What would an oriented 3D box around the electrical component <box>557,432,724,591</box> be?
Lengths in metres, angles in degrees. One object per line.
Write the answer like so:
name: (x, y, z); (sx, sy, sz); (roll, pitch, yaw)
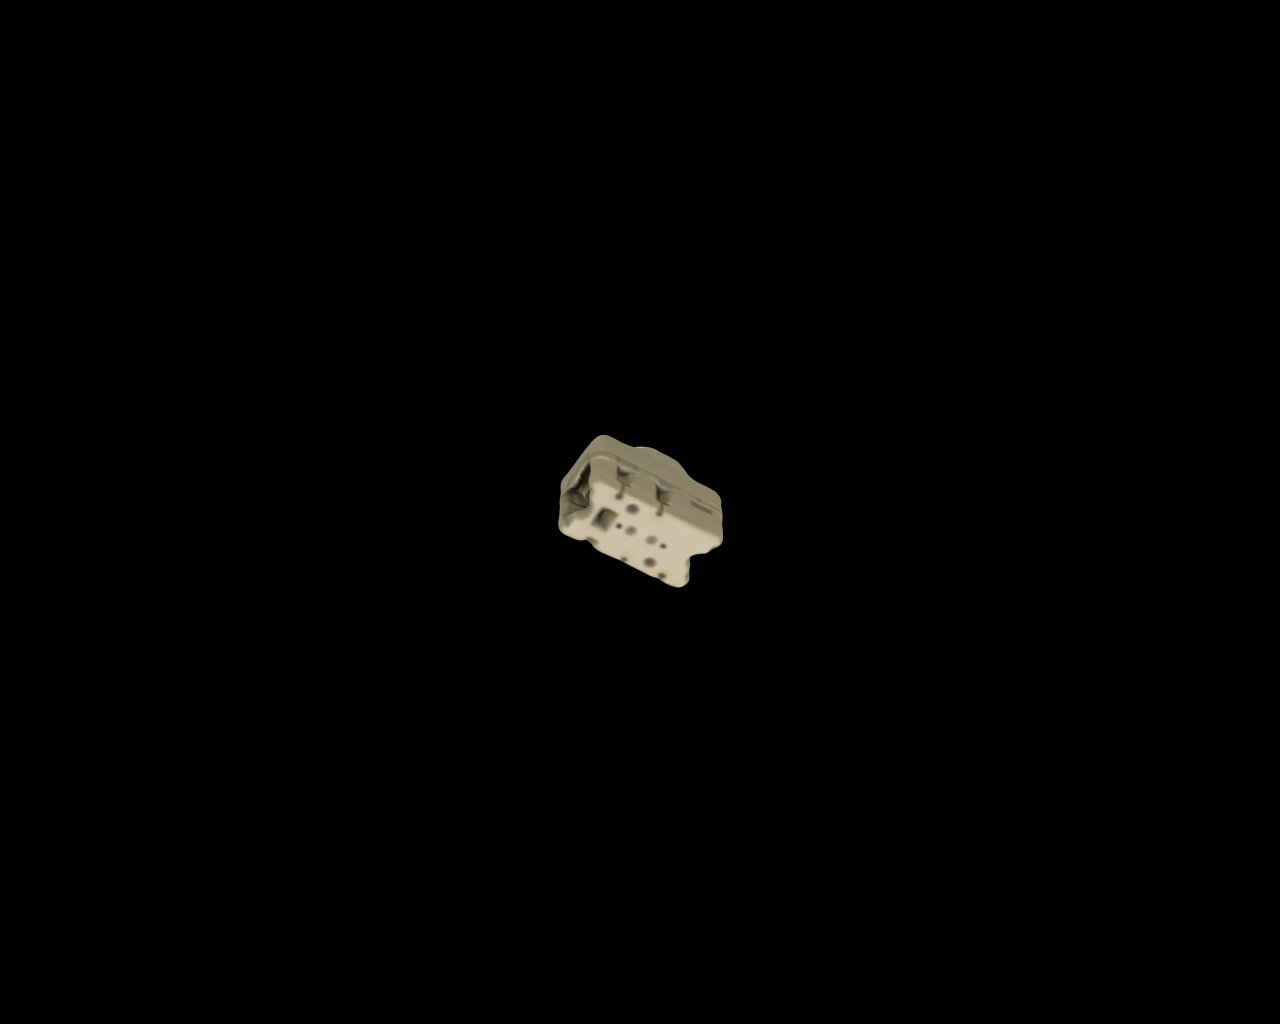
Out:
electrical component: (0.001, -0.003, 0.650); (0.089, 0.050, 0.056); (27, 33, -19)
